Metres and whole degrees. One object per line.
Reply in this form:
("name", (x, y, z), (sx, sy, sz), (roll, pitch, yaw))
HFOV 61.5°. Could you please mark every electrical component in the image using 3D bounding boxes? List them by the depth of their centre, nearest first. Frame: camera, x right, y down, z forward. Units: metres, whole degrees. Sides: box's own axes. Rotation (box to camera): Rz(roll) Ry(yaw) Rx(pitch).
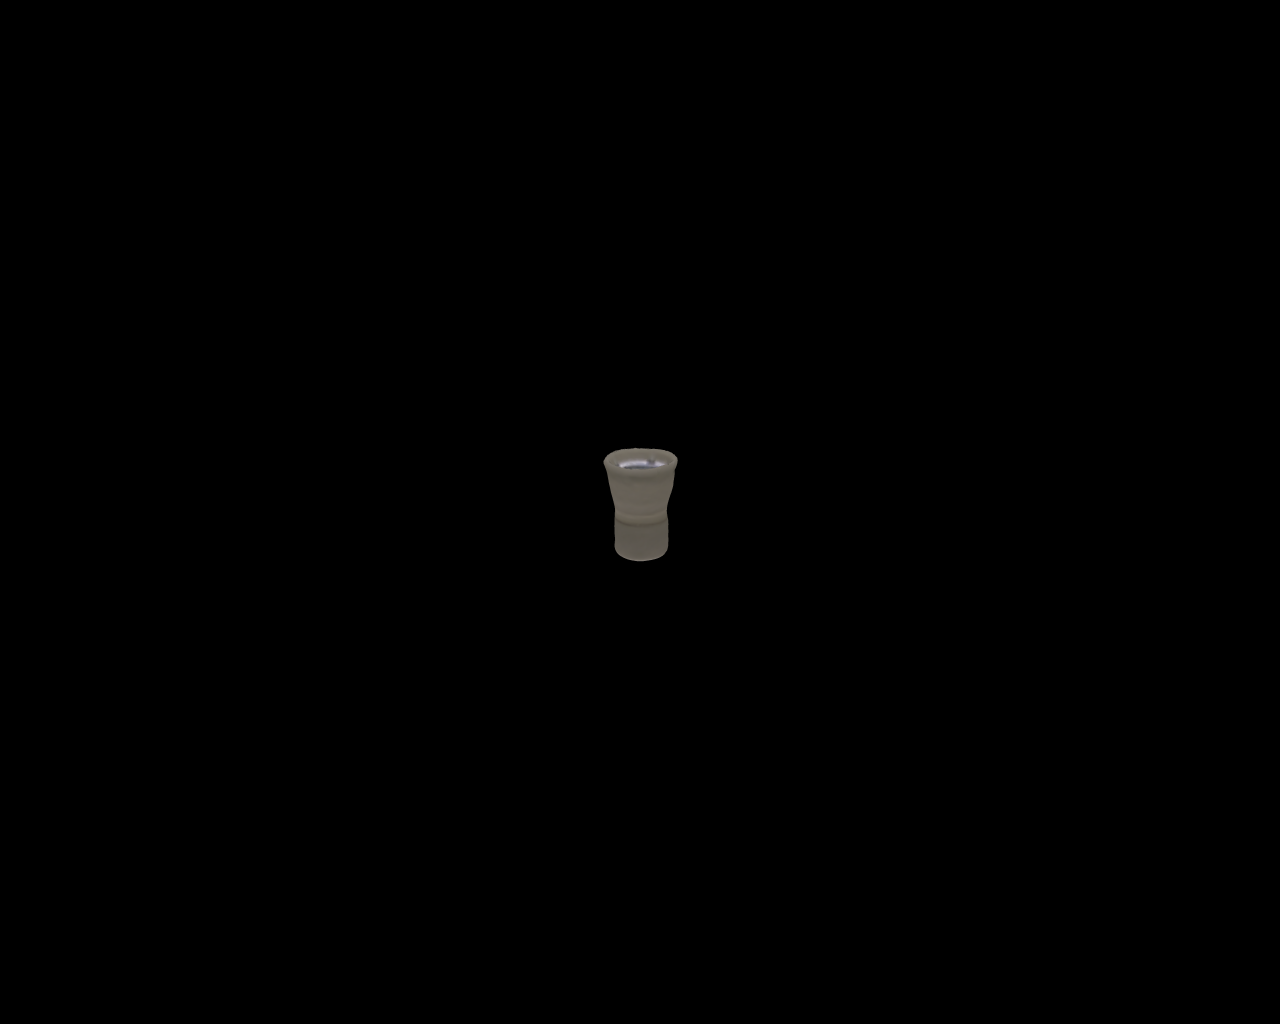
("electrical component", (0.001, -0.003, 0.650), (0.044, 0.065, 0.044), (0, 22, 0))
